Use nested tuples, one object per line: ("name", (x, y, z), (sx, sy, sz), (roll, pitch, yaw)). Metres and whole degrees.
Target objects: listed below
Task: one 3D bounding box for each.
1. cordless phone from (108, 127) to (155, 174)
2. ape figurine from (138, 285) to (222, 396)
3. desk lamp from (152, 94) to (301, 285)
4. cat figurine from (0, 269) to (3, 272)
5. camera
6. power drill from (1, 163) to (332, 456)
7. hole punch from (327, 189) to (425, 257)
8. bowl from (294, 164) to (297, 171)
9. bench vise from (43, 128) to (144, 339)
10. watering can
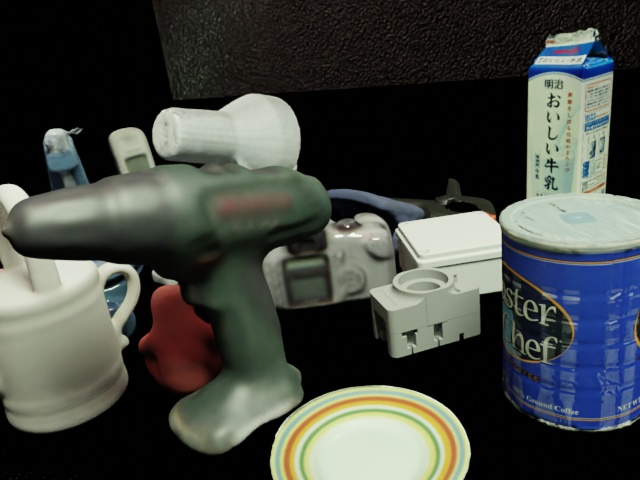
("cordless phone", (-0.213, -0.070, 0.796), (0.093, 0.185, 0.148), (9, 26, 37))
("ape figurine", (-0.120, 0.080, 0.496), (0.077, 0.092, 0.076), (-6, 21, 3))
("desk lamp", (-0.118, -0.067, 0.715), (0.117, 0.214, 0.204), (10, 27, 38))
("cat figurine", (-0.334, 0.080, 0.533), (0.067, 0.118, 0.128), (6, 24, 31))
("camera", (0.006, 0.002, 0.648), (0.143, 0.101, 0.136), (-7, 20, 0))
("power drill", (-0.081, 0.042, 0.418), (0.230, 0.209, 0.075), (-25, 27, -39))
("hole punch", (0.069, -0.031, 0.729), (0.108, 0.091, 0.101), (12, 28, 42))
("bowl", (-0.115, -0.080, 0.947), (0.167, 0.075, 0.167), (-6, 20, 3))
("bench vise", (-0.266, -0.012, 0.610), (0.122, 0.220, 0.206), (-25, 26, -38))
("watering can", (-0.235, 0.052, 0.463), (0.100, 0.194, 0.173), (4, 23, 28))
